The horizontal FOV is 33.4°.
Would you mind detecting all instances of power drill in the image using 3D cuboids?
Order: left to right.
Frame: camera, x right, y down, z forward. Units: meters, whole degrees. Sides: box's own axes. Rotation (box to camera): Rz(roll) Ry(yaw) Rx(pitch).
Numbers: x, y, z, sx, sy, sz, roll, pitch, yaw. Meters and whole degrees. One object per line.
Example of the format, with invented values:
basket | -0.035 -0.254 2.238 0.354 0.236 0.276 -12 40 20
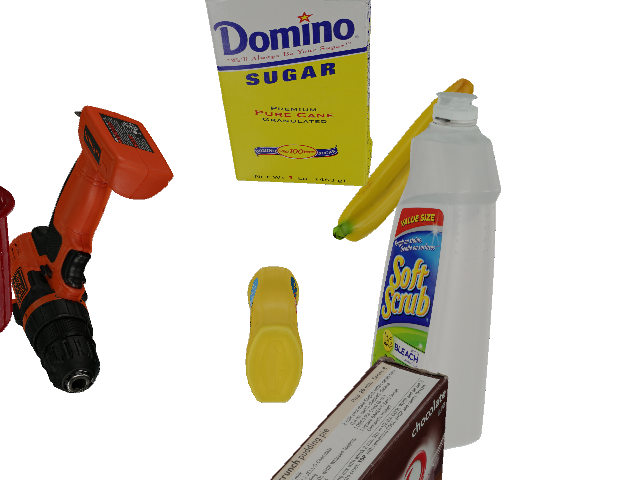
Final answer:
power drill | -0.187 0.003 0.845 0.057 0.188 0.185 16 25 -39

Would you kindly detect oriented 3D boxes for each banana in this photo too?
banana | 0.075 -0.065 0.984 0.037 0.197 0.070 40 -14 -5

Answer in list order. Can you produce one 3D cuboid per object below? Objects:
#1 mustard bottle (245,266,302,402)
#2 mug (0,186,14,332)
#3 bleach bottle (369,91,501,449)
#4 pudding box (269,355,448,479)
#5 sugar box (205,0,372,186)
mustard bottle | -0.051 0.083 1.146 0.058 0.096 0.191 0 28 -3
mug | -0.237 0.019 0.636 0.093 0.081 0.117 17 28 28
bleach bottle | 0.083 0.018 0.772 0.068 0.251 0.103 -5 18 -27
pudding box | 0.015 0.117 0.457 0.039 0.090 0.113 16 36 25
sugar box | -0.015 -0.101 0.660 0.093 0.048 0.176 2 -30 5
